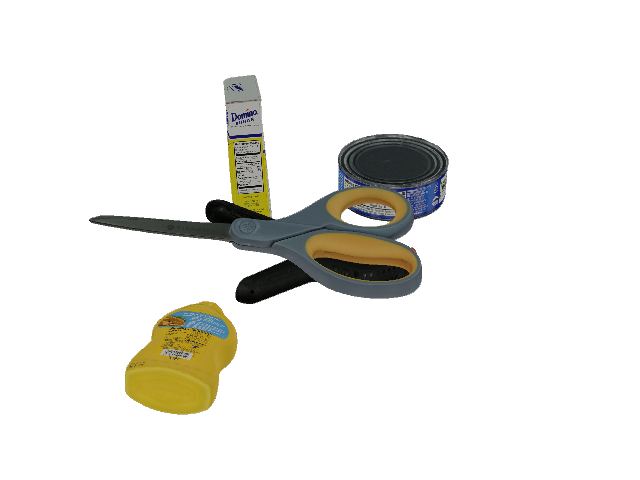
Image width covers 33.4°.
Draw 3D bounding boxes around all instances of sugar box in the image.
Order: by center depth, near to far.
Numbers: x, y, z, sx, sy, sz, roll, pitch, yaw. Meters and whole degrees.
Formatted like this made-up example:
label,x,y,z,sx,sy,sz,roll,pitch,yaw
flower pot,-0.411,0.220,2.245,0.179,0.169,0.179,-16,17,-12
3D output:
label,x,y,z,sx,sy,sz,roll,pitch,yaw
sugar box,-0.086,-0.096,1.255,0.048,0.176,0.093,-8,26,-4

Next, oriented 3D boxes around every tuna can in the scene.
label,x,y,z,sx,sy,sz,roll,pitch,yaw
tuna can,0.056,-0.049,0.833,0.086,0.034,0.086,0,32,0

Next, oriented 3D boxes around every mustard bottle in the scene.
label,x,y,z,sx,sy,sz,roll,pitch,yaw
mustard bottle,-0.145,0.119,1.193,0.096,0.058,0.191,8,25,7

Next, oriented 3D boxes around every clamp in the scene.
label,x,y,z,sx,sy,sz,roll,pitch,yaw
clamp,-0.004,0.019,1.032,0.209,0.036,0.164,8,29,-14

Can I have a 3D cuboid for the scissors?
label,x,y,z,sx,sy,sz,roll,pitch,yaw
scissors,-0.030,-0.014,0.653,0.202,0.016,0.096,16,45,15
